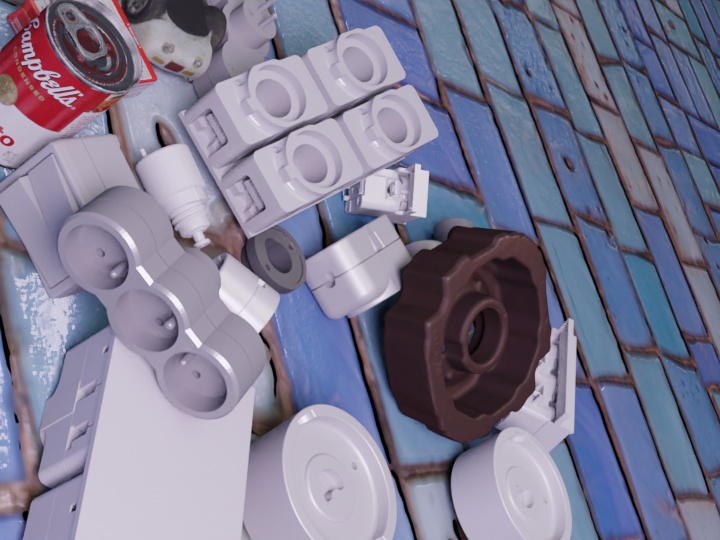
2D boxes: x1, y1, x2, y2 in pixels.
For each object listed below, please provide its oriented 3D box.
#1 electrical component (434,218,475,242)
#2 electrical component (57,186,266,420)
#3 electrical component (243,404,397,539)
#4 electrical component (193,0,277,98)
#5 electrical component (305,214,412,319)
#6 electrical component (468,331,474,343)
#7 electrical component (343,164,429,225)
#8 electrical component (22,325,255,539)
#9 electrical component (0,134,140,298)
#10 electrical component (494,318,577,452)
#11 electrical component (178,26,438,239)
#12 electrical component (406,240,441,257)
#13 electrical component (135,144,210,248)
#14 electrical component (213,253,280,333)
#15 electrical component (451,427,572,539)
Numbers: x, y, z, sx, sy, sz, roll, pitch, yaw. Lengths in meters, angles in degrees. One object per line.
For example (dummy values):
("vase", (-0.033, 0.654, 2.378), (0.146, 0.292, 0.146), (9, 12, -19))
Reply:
("electrical component", (0.092, -0.021, 1.038), (0.040, 0.040, 0.046), (28, 51, -41))
("electrical component", (-0.104, 0.011, 0.613), (0.138, 0.052, 0.073), (54, 32, -11))
("electrical component", (-0.033, 0.150, 0.711), (0.108, 0.060, 0.108), (34, 41, -36))
("electrical component", (-0.094, -0.196, 0.882), (0.052, 0.074, 0.138), (29, 44, -40))
("electrical component", (0.000, 0.000, 0.879), (0.059, 0.054, 0.095), (60, 32, -2))
("electrical component", (0.119, 0.070, 0.997), (0.040, 0.046, 0.040), (34, 41, -36))
("electrical component", (0.022, -0.067, 0.944), (0.064, 0.081, 0.042), (6, 82, -21))
("electrical component", (-0.125, 0.133, 0.598), (0.105, 0.060, 0.186), (35, 40, -34))
("electrical component", (-0.170, -0.027, 0.658), (0.061, 0.062, 0.096), (-21, 83, -58))
("electrical component", (0.165, 0.106, 1.014), (0.063, 0.078, 0.121), (26, 41, -11))
("electrical component", (-0.031, -0.113, 0.833), (0.186, 0.060, 0.105), (-31, 93, -42))
("electrical component", (0.060, 0.011, 0.968), (0.044, 0.044, 0.065), (23, 53, -44))
("electrical component", (-0.127, -0.052, 0.757), (0.040, 0.040, 0.078), (-18, 81, -57))
("electrical component", (-0.091, 0.022, 0.738), (0.047, 0.055, 0.055), (44, 36, -19))
("electrical component", (0.120, 0.191, 0.891), (0.108, 0.060, 0.108), (34, 41, -36))
